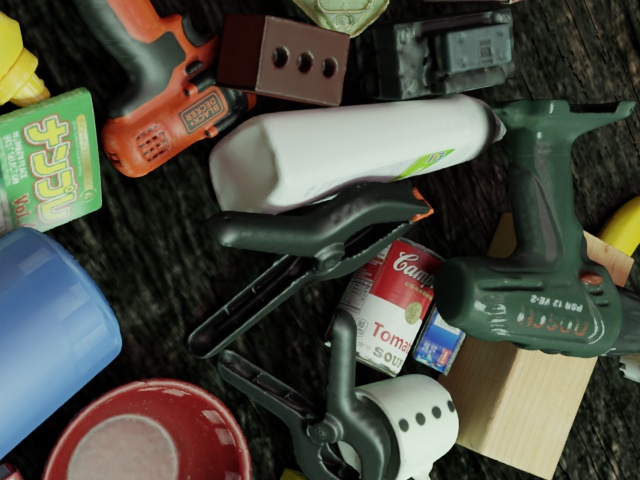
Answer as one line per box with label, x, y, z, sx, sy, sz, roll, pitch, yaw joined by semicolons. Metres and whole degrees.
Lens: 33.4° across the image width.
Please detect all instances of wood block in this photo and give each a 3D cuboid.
wood block;0.180;0.090;0.932;0.090;0.091;0.206;26;84;-31

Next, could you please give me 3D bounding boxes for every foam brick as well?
foam brick;-0.026;-0.124;0.740;0.078;0.051;0.053;3;98;-41

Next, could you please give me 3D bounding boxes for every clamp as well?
clamp;0.010;0.130;0.816;0.171;0.120;0.039;52;33;-14
clamp;-0.005;0.001;0.781;0.209;0.036;0.165;-26;154;-20

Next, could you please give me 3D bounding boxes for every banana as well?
banana;0.279;0.026;1.014;0.069;0.037;0.197;42;75;-26

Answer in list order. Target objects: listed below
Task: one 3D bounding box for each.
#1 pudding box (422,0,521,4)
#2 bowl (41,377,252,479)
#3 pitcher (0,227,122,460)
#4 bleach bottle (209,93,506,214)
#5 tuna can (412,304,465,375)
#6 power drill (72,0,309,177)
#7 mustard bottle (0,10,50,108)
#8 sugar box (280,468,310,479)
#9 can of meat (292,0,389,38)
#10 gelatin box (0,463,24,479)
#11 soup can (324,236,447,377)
pudding box;0.147;-0.217;0.857;0.089;0.114;0.039;-24;110;-26
bowl;-0.133;0.176;0.774;0.161;0.055;0.162;-2;94;-31
pitcher;-0.247;0.093;0.652;0.242;0.149;0.145;-40;101;-24
bleach bottle;0.044;-0.072;0.835;0.250;0.103;0.068;-13;81;-36
tuna can;0.109;0.067;0.890;0.034;0.086;0.086;25;82;8
power drill;-0.101;-0.162;0.741;0.184;0.057;0.187;-39;120;-23
mustard bottle;-0.241;-0.145;0.644;0.191;0.096;0.058;43;73;-28
sugar box;0.032;0.260;0.894;0.176;0.048;0.093;24;84;-30
can of meat;-0.002;-0.208;0.778;0.057;0.084;0.102;-40;122;19
gelatin box;-0.233;0.209;0.737;0.089;0.030;0.073;-32;112;-23
soup can;0.053;0.051;0.865;0.068;0.069;0.102;30;82;-31
